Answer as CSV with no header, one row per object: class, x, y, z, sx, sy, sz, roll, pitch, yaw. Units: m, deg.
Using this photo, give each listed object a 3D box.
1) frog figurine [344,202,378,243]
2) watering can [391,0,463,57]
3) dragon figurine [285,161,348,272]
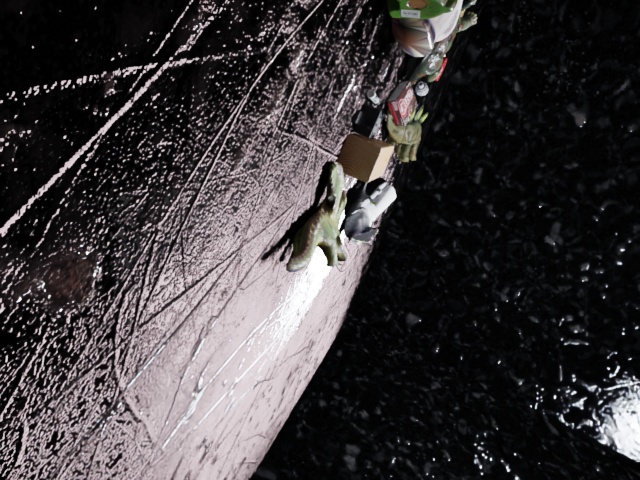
frog figurine,0.135,-0.079,1.762,0.135,0.122,0.162,68,11,-64
watering can,0.228,-0.532,1.075,0.226,0.105,0.342,-58,151,-8
dragon figurine,0.004,-0.058,1.152,0.411,0.122,0.242,-7,104,-80
